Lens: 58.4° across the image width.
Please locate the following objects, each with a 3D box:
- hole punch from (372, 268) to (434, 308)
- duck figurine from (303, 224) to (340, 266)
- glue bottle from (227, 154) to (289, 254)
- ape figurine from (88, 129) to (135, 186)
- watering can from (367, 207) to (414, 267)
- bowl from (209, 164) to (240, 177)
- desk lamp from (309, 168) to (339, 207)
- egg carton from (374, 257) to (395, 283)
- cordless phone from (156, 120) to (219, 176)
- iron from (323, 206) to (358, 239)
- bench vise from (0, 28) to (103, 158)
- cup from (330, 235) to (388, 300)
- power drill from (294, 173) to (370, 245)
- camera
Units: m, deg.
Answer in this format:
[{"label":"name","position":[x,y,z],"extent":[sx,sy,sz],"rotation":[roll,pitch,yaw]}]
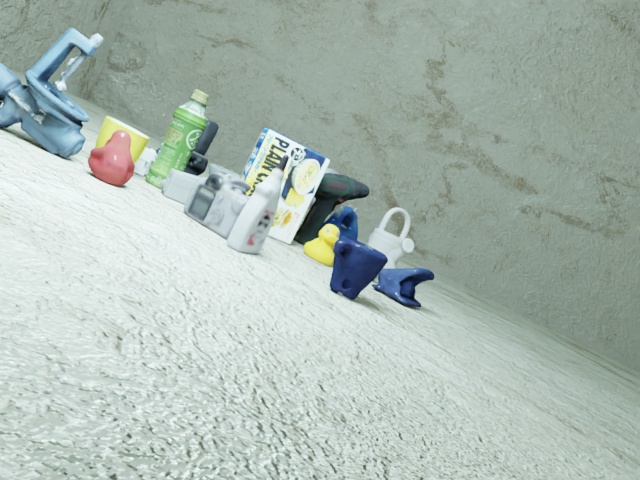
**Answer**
[{"label":"hole punch","position":[0.183,0.088,1.254],"extent":[0.100,0.091,0.109],"rotation":[29,6,32]},{"label":"duck figurine","position":[0.012,0.005,1.293],"extent":[0.078,0.086,0.104],"rotation":[24,5,-17]},{"label":"glue bottle","position":[-0.092,-0.061,0.936],"extent":[0.037,0.173,0.078],"rotation":[27,5,17]},{"label":"ape figurine","position":[-0.348,-0.143,0.975],"extent":[0.078,0.092,0.076],"rotation":[24,5,-24]},{"label":"watering can","position":[0.192,0.006,1.568],"extent":[0.172,0.194,0.101],"rotation":[29,6,38]},{"label":"bowl","position":[-0.264,-0.161,1.706],"extent":[0.167,0.075,0.167],"rotation":[26,5,-2]},{"label":"desk lamp","position":[-0.069,-0.133,1.586],"extent":[0.203,0.213,0.118],"rotation":[26,5,3]},{"label":"egg carton","position":[0.107,0.051,1.386],"extent":[0.151,0.069,0.107],"rotation":[23,6,-32]},{"label":"cordless phone","position":[-0.372,-0.266,1.613],"extent":[0.093,0.185,0.148],"rotation":[29,6,38]},{"label":"iron","position":[0.054,-0.041,1.669],"extent":[0.118,0.141,0.259],"rotation":[27,5,14]},{"label":"bench vise","position":[-0.473,-0.274,0.966],"extent":[0.208,0.220,0.121],"rotation":[24,5,-25]},{"label":"cup","position":[0.049,0.048,0.961],"extent":[0.091,0.095,0.118],"rotation":[29,6,38]},{"label":"power drill","position":[0.018,-0.078,1.479],"extent":[0.075,0.208,0.231],"rotation":[30,6,40]},{"label":"camera","position":[-0.148,-0.058,1.043],"extent":[0.142,0.101,0.137],"rotation":[29,6,33]}]
